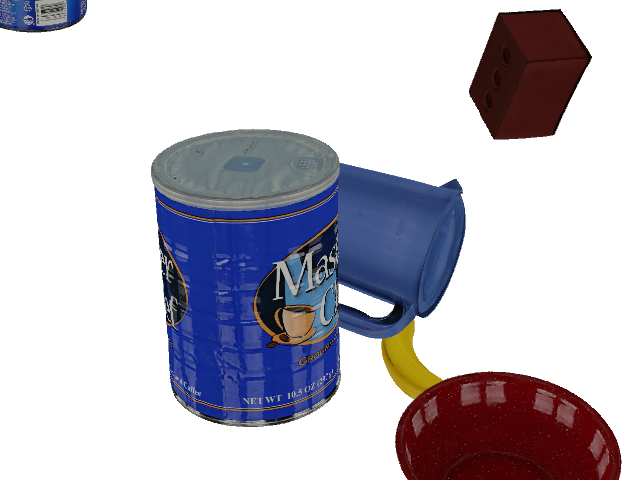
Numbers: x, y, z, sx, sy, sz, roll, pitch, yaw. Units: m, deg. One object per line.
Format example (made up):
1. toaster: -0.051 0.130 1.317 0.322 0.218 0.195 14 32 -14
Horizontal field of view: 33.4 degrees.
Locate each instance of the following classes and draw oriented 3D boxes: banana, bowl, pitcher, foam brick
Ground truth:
1. banana: 0.106 0.139 1.237 0.069 0.037 0.198 8 22 -21
2. bowl: 0.135 0.169 0.787 0.162 0.055 0.162 -1 34 0
3. pitcher: 0.017 -0.009 1.096 0.243 0.145 0.149 18 24 20
4. foam brick: 0.146 -0.116 0.753 0.051 0.053 0.078 -8 -37 -18

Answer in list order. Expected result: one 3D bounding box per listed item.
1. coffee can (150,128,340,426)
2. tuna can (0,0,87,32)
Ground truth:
1. coffee can: -0.040 0.019 0.610 0.103 0.140 0.103 -1 26 0
2. tuna can: -0.229 -0.198 0.849 0.086 0.034 0.086 4 35 -3
